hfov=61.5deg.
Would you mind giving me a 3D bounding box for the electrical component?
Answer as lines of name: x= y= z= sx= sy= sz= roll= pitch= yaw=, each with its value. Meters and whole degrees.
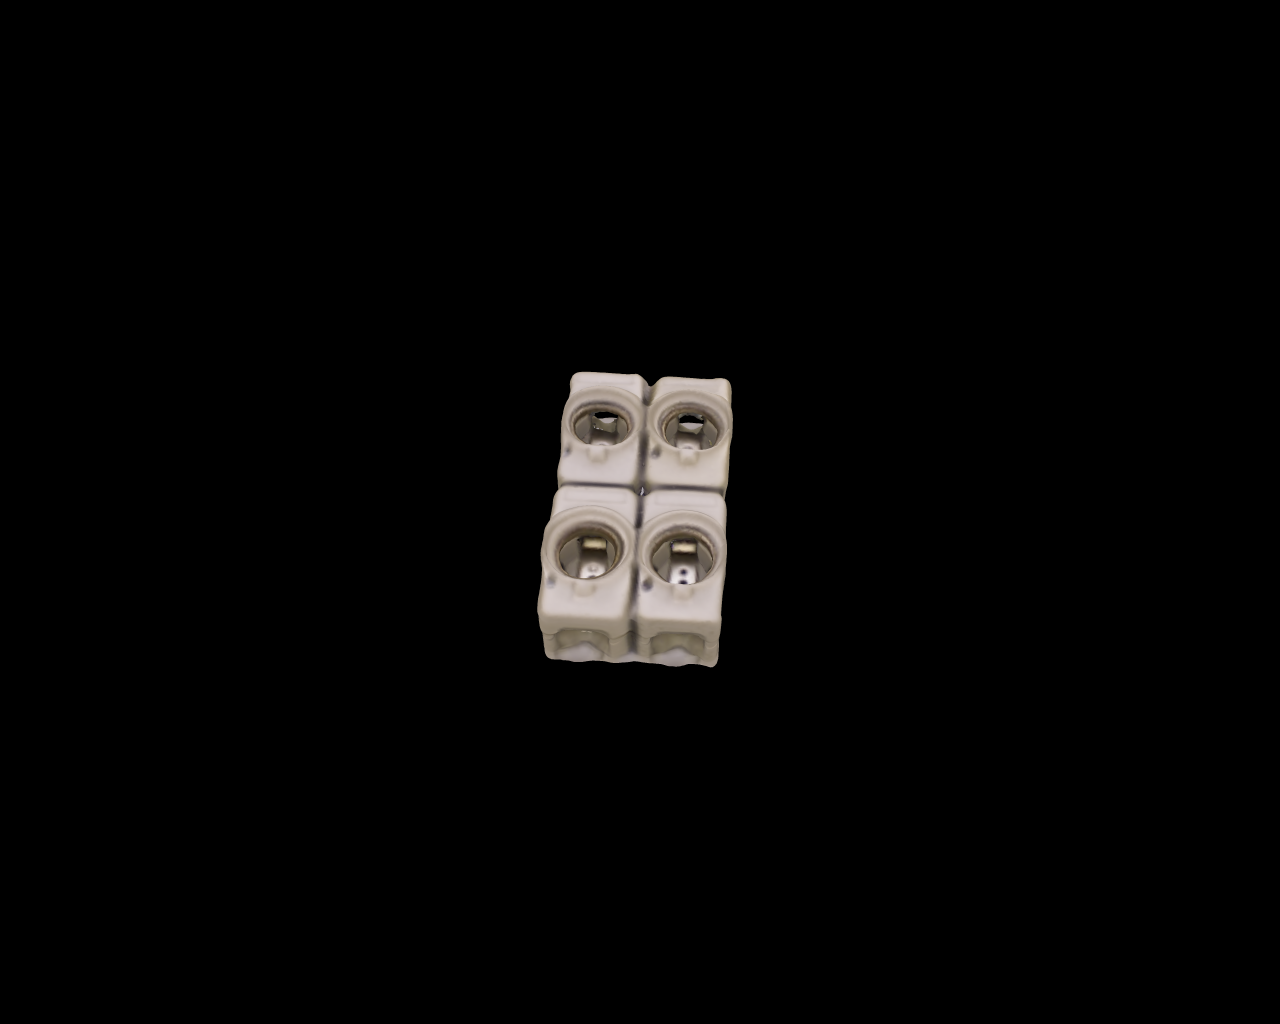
electrical component: x=0.001 y=-0.003 z=0.650 sx=0.105 sy=0.186 sz=0.060 roll=3 pitch=-36 yaw=2
